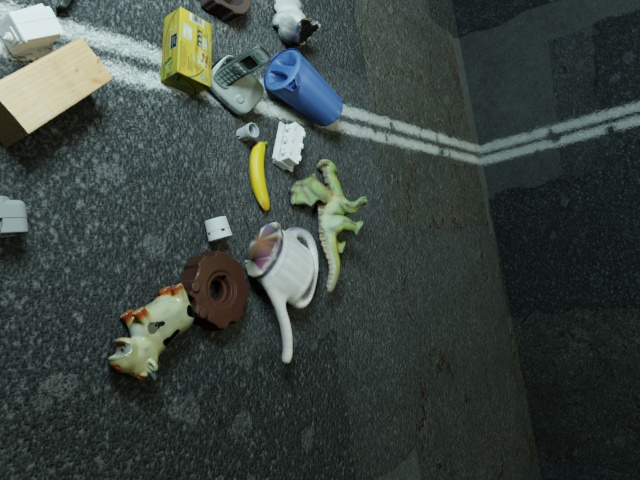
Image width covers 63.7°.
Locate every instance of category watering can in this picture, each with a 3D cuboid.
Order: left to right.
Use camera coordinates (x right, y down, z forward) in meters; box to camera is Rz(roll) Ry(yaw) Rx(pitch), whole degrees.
[{"bbox_3d":[-0.092,0.105,1.273,0.221,0.103,0.355,41,49,-36],"label":"watering can"}]

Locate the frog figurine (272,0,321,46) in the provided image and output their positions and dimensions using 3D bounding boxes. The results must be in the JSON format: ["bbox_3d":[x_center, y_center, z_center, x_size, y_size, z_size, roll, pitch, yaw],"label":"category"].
[{"bbox_3d":[-0.092,-0.663,1.541,0.161,0.120,0.139,44,44,16],"label":"frog figurine"}]

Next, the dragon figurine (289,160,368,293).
[{"bbox_3d":[0.005,-0.075,1.487,0.241,0.120,0.420,34,50,-20],"label":"dragon figurine"}]
